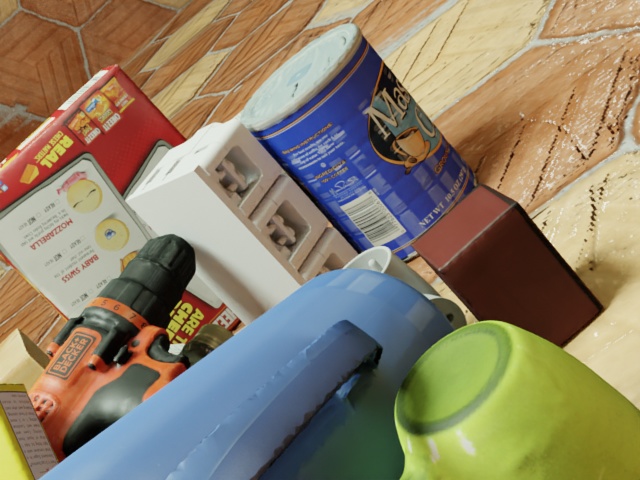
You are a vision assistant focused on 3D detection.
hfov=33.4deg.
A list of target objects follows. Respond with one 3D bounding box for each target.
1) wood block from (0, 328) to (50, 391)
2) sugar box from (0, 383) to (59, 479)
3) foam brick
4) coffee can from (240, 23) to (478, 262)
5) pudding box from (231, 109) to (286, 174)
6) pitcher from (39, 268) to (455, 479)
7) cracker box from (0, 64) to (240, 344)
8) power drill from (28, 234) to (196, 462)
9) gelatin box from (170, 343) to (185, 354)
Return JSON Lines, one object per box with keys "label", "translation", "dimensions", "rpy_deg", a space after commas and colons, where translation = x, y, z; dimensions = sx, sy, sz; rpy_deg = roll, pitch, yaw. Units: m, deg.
{"label": "wood block", "translation": [-0.296, 0.186, 0.901], "dimensions": [0.206, 0.090, 0.091], "rpy_deg": [-45, 21, -8]}
{"label": "sugar box", "translation": [-0.172, 0.177, 0.582], "dimensions": [0.093, 0.176, 0.048], "rpy_deg": [-33, -18, 11]}
{"label": "foam brick", "translation": [0.095, 0.018, 0.549], "dimensions": [0.051, 0.078, 0.053], "rpy_deg": [-43, 18, 1]}
{"label": "coffee can", "translation": [0.028, -0.064, 0.742], "dimensions": [0.103, 0.140, 0.103], "rpy_deg": [-36, 21, 16]}
{"label": "pudding box", "translation": [-0.043, -0.065, 0.946], "dimensions": [0.039, 0.090, 0.114], "rpy_deg": [-42, 21, -2]}
{"label": "pitcher", "translation": [-0.023, 0.100, 0.451], "dimensions": [0.149, 0.145, 0.242], "rpy_deg": [-7, 20, 35]}
{"label": "cracker box", "translation": [-0.151, -0.004, 0.842], "dimensions": [0.164, 0.213, 0.072], "rpy_deg": [-46, 19, -12]}
{"label": "power drill", "translation": [-0.076, 0.080, 0.647], "dimensions": [0.188, 0.057, 0.184], "rpy_deg": [11, 54, 30]}
{"label": "gelatin box", "translation": [-0.126, 0.099, 0.783], "dimensions": [0.089, 0.030, 0.073], "rpy_deg": [-3, 7, -23]}
